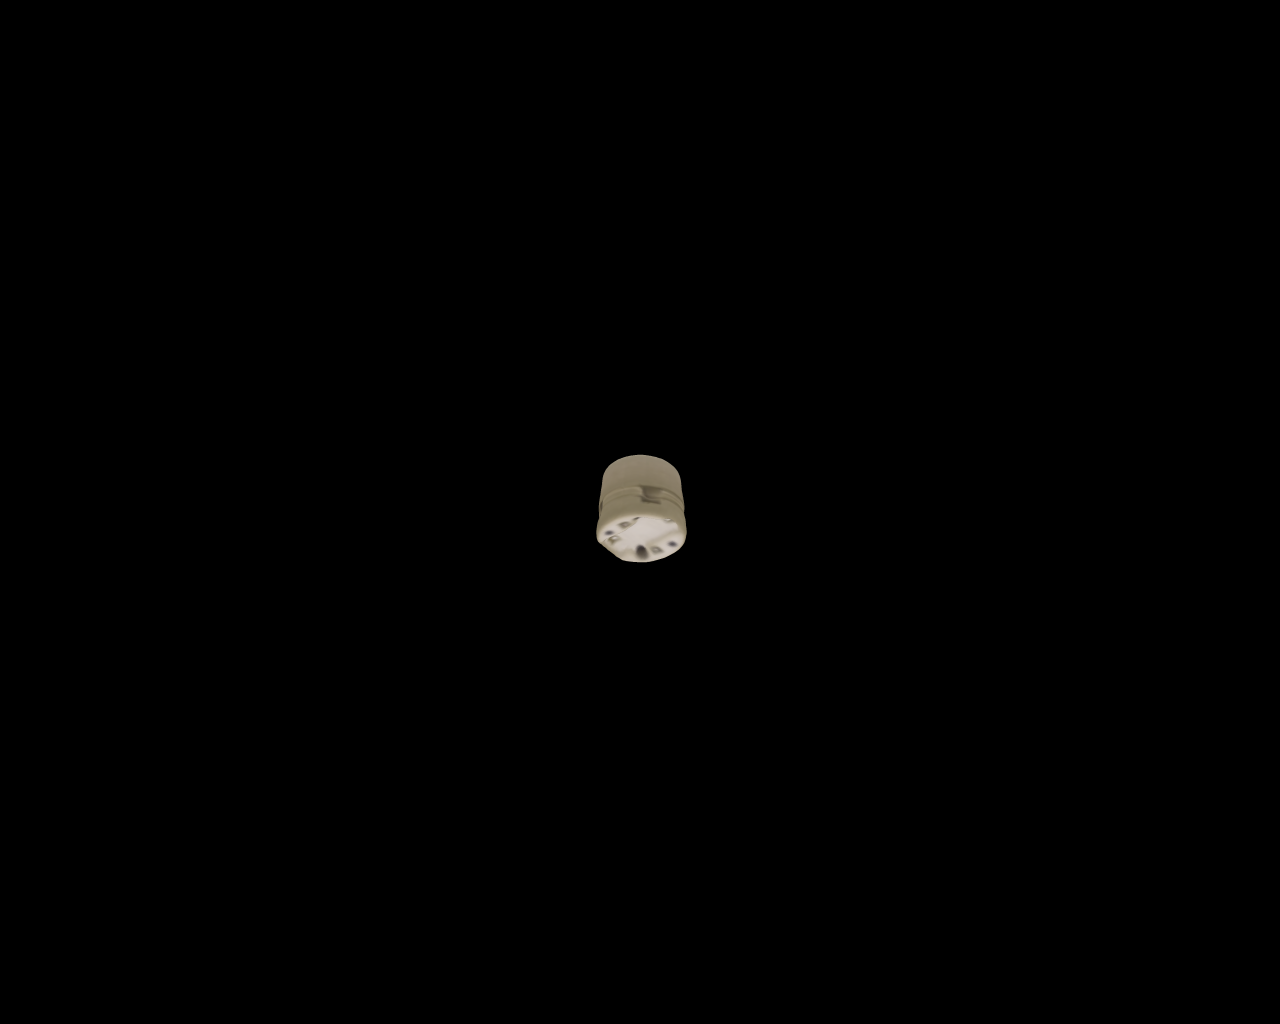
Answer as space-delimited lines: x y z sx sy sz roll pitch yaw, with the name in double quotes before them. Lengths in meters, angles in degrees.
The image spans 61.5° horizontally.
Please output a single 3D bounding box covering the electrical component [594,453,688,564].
"electrical component" 0.001 -0.003 0.650 0.055 0.047 0.055 0 -35 0
